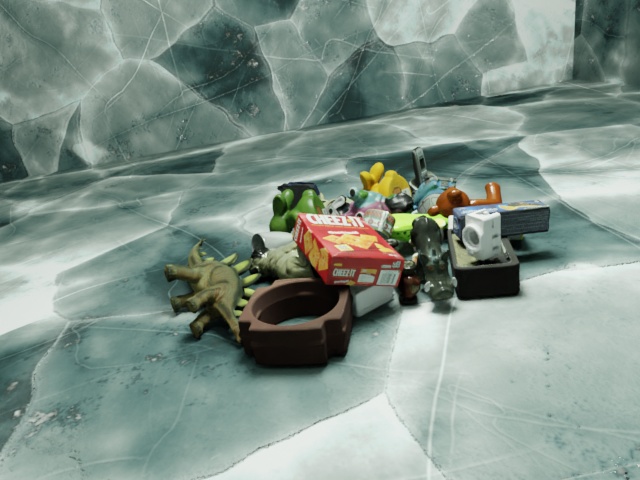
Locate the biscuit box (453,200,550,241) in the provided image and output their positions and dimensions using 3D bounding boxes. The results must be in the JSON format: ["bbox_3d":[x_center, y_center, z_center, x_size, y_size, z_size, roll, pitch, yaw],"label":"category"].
[{"bbox_3d":[0.402,-0.045,1.202,0.203,0.062,0.059,-6,20,-1],"label":"biscuit box"}]

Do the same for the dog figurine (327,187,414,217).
[{"bbox_3d":[0.152,-0.073,1.490,0.219,0.108,0.191,0,-24,-38],"label":"dog figurine"}]

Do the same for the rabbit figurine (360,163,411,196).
[{"bbox_3d":[0.179,-0.144,1.637,0.122,0.162,0.173,-35,14,-26],"label":"rabbit figurine"}]

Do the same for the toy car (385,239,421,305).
[{"bbox_3d":[0.175,0.063,1.171,0.053,0.089,0.202,-10,20,-3],"label":"toy car"}]

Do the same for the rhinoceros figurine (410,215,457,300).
[{"bbox_3d":[0.237,0.038,1.113,0.073,0.112,0.190,-6,59,0],"label":"rhinoceros figurine"}]

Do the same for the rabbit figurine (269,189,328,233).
[{"bbox_3d":[-0.077,-0.060,1.501,0.170,0.159,0.121,-22,8,21],"label":"rabbit figurine"}]

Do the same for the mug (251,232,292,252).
[{"bbox_3d":[-0.109,0.015,1.407,0.107,0.080,0.110,-13,17,-35],"label":"mug"}]

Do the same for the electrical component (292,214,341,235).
[{"bbox_3d":[-0.003,-0.004,1.376,0.134,0.058,0.115,-7,57,2],"label":"electrical component"}]

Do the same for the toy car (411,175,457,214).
[{"bbox_3d":[0.326,-0.109,1.513,0.109,0.103,0.161,6,-25,-12],"label":"toy car"}]

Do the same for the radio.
[{"bbox_3d":[0.353,0.042,1.176,0.131,0.073,0.230,-4,23,11],"label":"radio"}]

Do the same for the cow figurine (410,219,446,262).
[{"bbox_3d":[0.247,0.029,1.248,0.068,0.098,0.167,7,45,21],"label":"cow figurine"}]

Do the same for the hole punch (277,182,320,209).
[{"bbox_3d":[-0.055,-0.130,1.710,0.142,0.115,0.092,6,18,31],"label":"hole punch"}]

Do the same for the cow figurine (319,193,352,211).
[{"bbox_3d":[0.053,-0.092,1.605,0.195,0.085,0.127,-5,22,3],"label":"cow figurine"}]

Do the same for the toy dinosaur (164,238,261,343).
[{"bbox_3d":[-0.246,0.098,1.231,0.198,0.104,0.472,-11,30,-28],"label":"toy dinosaur"}]

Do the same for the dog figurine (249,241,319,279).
[{"bbox_3d":[-0.088,0.074,1.264,0.191,0.121,0.172,-25,28,20],"label":"dog figurine"}]

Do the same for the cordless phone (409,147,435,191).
[{"bbox_3d":[0.321,-0.204,1.651,0.089,0.184,0.146,3,24,37],"label":"cordless phone"}]

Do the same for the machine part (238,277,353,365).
[{"bbox_3d":[-0.041,0.153,1.032,0.202,0.087,0.201,-5,22,12],"label":"machine part"}]

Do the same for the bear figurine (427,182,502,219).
[{"bbox_3d":[0.371,-0.095,1.377,0.196,0.120,0.132,18,46,-22],"label":"bear figurine"}]
